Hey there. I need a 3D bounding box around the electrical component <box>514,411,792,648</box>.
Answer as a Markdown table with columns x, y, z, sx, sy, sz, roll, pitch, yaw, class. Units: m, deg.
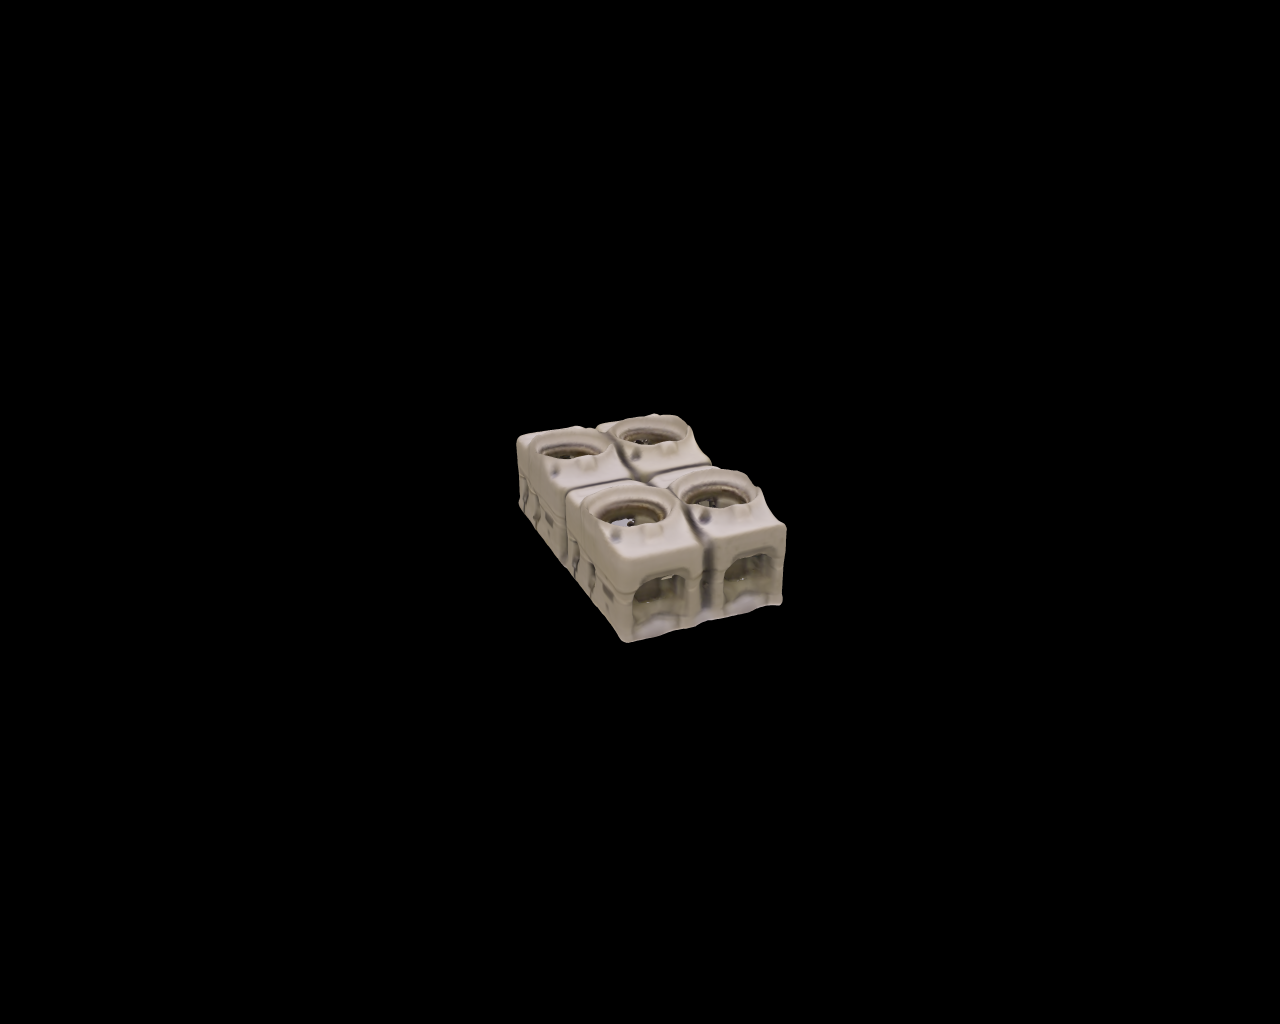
| x | y | z | sx | sy | sz | roll | pitch | yaw | class |
| --- | --- | --- | --- | --- | --- | --- | --- | --- | --- |
| 0.001 | -0.003 | 0.650 | 0.105 | 0.060 | 0.186 | -11 | 29 | -21 | electrical component |
